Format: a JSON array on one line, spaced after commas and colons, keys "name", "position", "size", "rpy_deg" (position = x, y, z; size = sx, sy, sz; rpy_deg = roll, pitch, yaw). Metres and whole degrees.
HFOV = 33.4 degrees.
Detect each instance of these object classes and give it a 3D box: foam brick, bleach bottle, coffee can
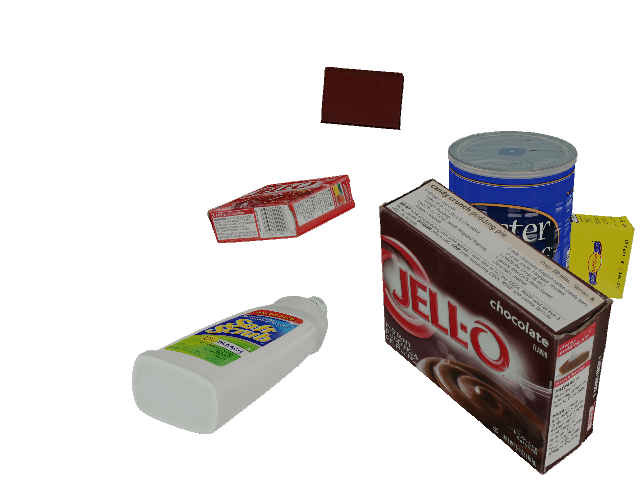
[{"name": "foam brick", "position": [0.040, -0.137, 1.027], "size": [0.078, 0.051, 0.053], "rpy_deg": [5, 13, 2]}, {"name": "bleach bottle", "position": [-0.073, 0.108, 1.079], "size": [0.103, 0.068, 0.250], "rpy_deg": [15, 24, 26]}, {"name": "coffee can", "position": [0.156, -0.009, 0.885], "size": [0.103, 0.140, 0.103], "rpy_deg": [-2, 23, 1]}]

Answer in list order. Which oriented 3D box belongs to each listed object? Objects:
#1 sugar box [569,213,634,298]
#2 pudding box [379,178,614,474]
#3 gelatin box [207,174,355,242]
[{"name": "sugar box", "position": [0.271, 0.014, 1.256], "size": [0.176, 0.093, 0.048], "rpy_deg": [3, 21, 0]}, {"name": "pudding box", "position": [0.075, 0.037, 0.485], "size": [0.039, 0.090, 0.114], "rpy_deg": [-32, 47, -25]}, {"name": "gelatin box", "position": [-0.030, -0.025, 0.820], "size": [0.089, 0.030, 0.073], "rpy_deg": [-4, 16, 42]}]
